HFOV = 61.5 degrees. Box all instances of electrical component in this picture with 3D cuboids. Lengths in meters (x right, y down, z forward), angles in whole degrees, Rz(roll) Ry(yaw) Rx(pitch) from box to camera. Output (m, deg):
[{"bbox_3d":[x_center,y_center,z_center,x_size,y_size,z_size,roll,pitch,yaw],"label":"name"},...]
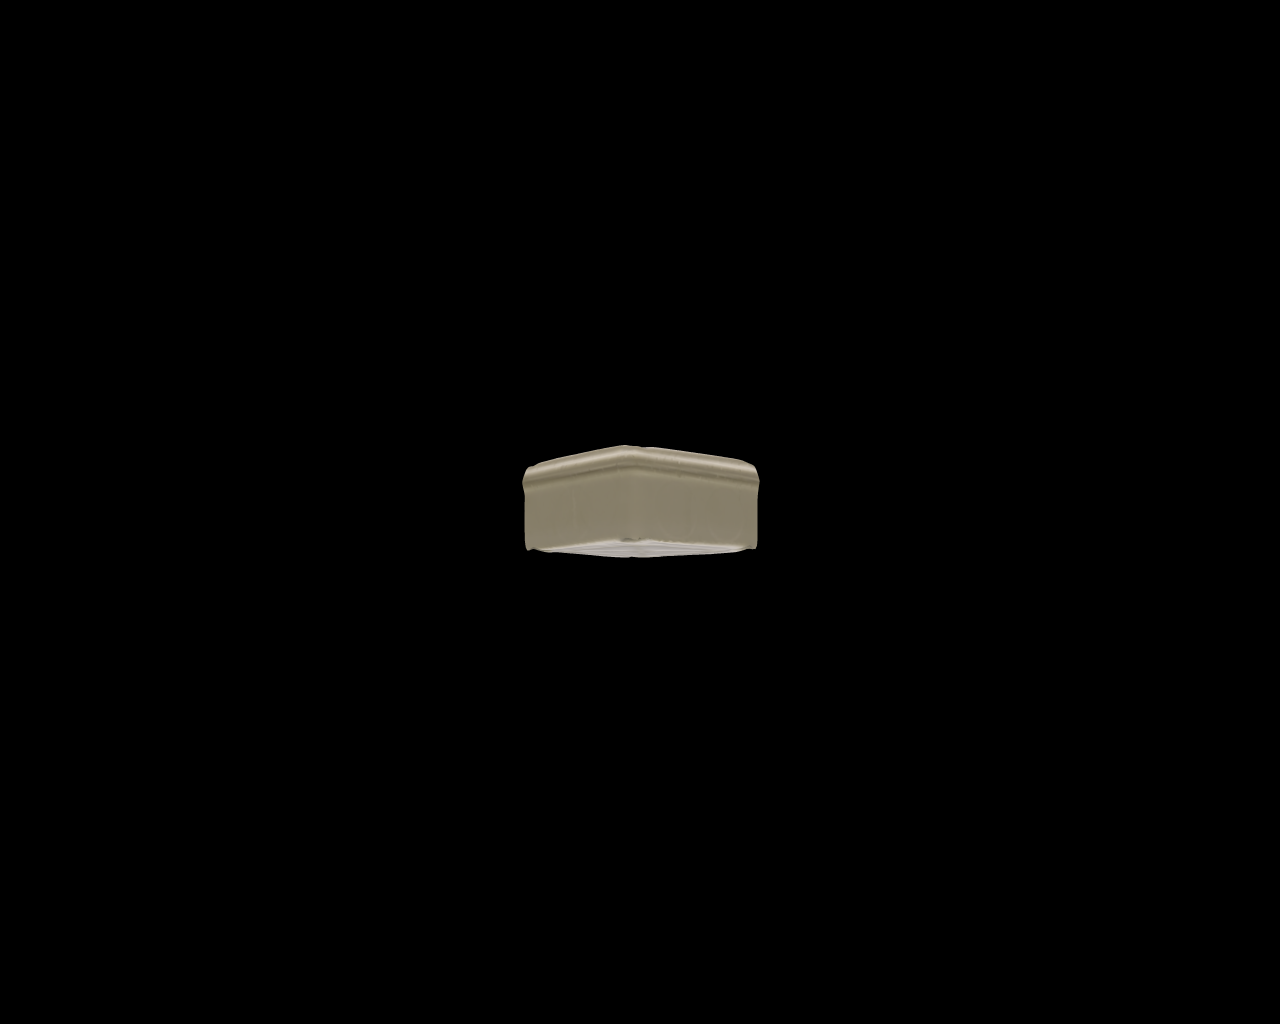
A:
[{"bbox_3d":[0.001,-0.003,0.650,0.109,0.056,0.108,6,-9,-43],"label":"electrical component"}]
